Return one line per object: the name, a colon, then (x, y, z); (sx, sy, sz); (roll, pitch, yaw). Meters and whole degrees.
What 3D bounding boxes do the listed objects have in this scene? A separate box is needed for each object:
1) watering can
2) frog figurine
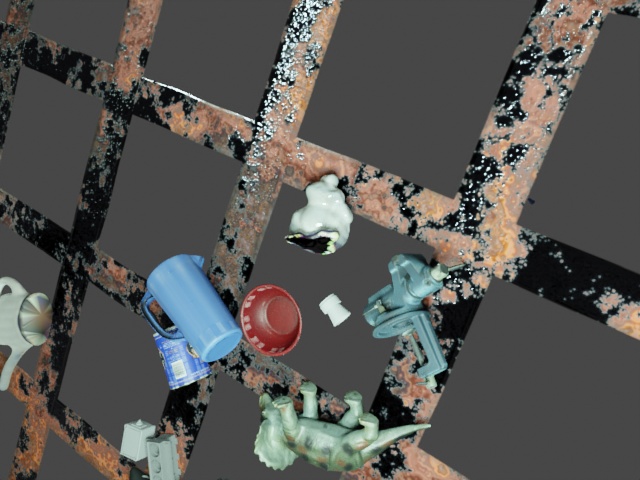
watering can: (-0.905, 0.281, 1.548); (0.224, 0.348, 0.104); (-5, 0, 26)
frog figurine: (0.003, -0.055, 1.098); (0.136, 0.163, 0.121); (-15, -40, 34)
